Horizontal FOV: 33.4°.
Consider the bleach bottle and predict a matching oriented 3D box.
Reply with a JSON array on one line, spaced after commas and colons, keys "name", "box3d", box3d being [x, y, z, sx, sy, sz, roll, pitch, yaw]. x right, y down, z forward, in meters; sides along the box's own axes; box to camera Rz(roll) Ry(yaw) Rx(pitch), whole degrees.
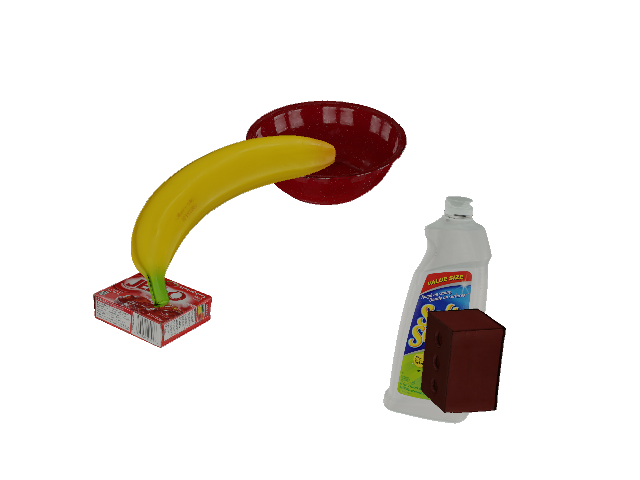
[{"name": "bleach bottle", "box3d": [0.134, 0.074, 1.203, 0.103, 0.251, 0.068, 9, 14, 18]}]

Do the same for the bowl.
[{"name": "bowl", "box3d": [0.005, -0.083, 1.085, 0.162, 0.055, 0.162, 0, 34, 0]}]

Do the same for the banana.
[{"name": "banana", "box3d": [-0.073, -0.031, 0.779, 0.197, 0.069, 0.037, -42, 0, -30]}]

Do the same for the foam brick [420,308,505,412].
[{"name": "foam brick", "box3d": [0.122, 0.104, 0.925, 0.051, 0.078, 0.053, -3, 17, -20]}]

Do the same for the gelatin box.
[{"name": "gelatin box", "box3d": [-0.161, 0.063, 1.024, 0.089, 0.030, 0.073, 20, 28, 29]}]
